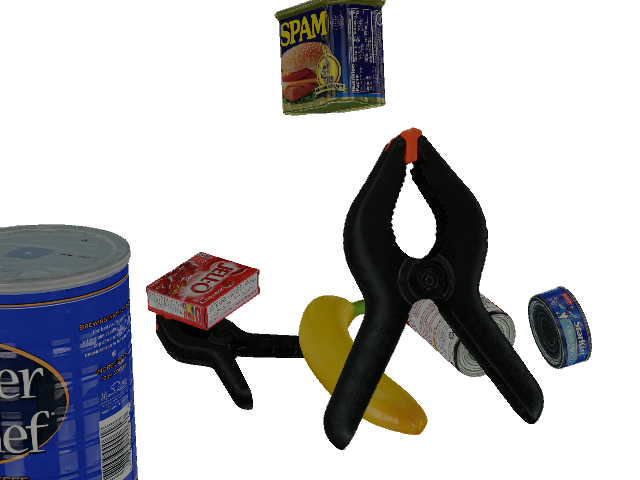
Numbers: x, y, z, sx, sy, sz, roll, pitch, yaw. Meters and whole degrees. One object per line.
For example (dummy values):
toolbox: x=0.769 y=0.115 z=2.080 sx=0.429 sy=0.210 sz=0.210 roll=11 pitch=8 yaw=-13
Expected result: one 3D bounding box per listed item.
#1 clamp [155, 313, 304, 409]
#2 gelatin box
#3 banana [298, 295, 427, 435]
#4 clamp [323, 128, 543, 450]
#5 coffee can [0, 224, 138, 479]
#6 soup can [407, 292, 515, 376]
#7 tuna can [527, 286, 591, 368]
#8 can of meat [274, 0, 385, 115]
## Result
clamp: x=-0.115 y=0.129 z=1.238 sx=0.210 sy=0.036 sz=0.164 roll=14 pitch=24 yaw=24
gelatin box: x=-0.112 y=0.047 z=1.033 sx=0.073 sy=0.030 sz=0.089 roll=16 pitch=32 yaw=29
banana: x=0.022 y=0.082 z=0.778 sx=0.069 sy=0.037 sz=0.198 roll=-6 pitch=24 yaw=-7
clamp: x=0.045 y=0.029 z=0.571 sx=0.120 sy=0.171 sz=0.039 roll=-14 pitch=-4 yaw=-17
coffee can: x=-0.149 y=0.072 z=0.562 sx=0.103 sy=0.140 sz=0.103 roll=0 pitch=16 yaw=0
soup can: x=0.122 y=0.070 z=0.979 sx=0.068 sy=0.068 sz=0.102 roll=0 pitch=26 yaw=-32
tuna can: x=0.259 y=0.095 z=1.163 sx=0.033 sy=0.086 sz=0.086 roll=-17 pitch=3 yaw=-10
can of meat: x=0.008 y=-0.146 z=0.858 sx=0.057 sy=0.084 sz=0.102 roll=-4 pitch=3 yaw=-33
